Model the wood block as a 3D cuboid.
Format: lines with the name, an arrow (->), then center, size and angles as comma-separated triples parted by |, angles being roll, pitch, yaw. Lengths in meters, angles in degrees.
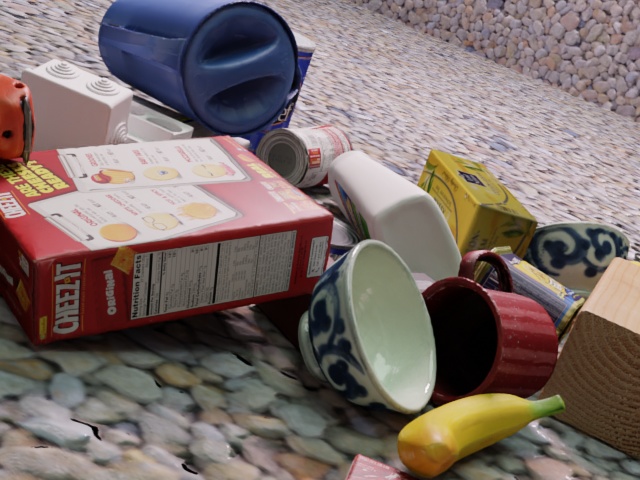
wood block -> 0.256, 0.089, 0.891 | 0.090, 0.091, 0.205 | 26, 19, 16

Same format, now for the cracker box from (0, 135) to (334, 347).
cracker box -> -0.123, -0.008, 0.750 | 0.213, 0.072, 0.164 | -10, 30, -31

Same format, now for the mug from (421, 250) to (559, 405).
mug -> 0.122, 0.066, 0.794 | 0.081, 0.117, 0.093 | 10, -14, -43

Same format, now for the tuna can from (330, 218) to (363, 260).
tuna can -> -0.006, 0.001, 0.966 | 0.086, 0.034, 0.086 | 18, 18, -6

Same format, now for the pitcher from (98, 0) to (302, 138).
pitcher -> -0.147, -0.198, 1.116 | 0.145, 0.149, 0.243 | -41, 36, -18

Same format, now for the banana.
banana -> 0.089, 0.120, 0.676 | 0.197, 0.070, 0.037 | -5, 67, -58

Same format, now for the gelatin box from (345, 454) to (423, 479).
gelatin box -> 0.050, 0.158, 0.578 | 0.089, 0.030, 0.073 | 21, 18, 6

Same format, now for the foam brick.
foam brick -> -0.006, 0.045, 0.812 | 0.052, 0.051, 0.078 | 5, 23, -35

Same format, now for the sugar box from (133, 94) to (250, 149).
sugar box -> -0.169, -0.111, 1.105 | 0.176, 0.048, 0.093 | 25, 15, 7

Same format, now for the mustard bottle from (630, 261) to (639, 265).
mustard bottle -> 0.348, 0.085, 1.053 | 0.096, 0.058, 0.192 | 18, 18, -18

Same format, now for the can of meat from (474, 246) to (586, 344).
can of meat -> 0.174, 0.051, 0.903 | 0.084, 0.057, 0.102 | 33, 11, 16

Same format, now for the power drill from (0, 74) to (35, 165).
power drill -> -0.294, -0.067, 0.687 | 0.185, 0.057, 0.187 | 23, 34, 22

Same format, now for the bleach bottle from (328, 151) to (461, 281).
bleach bottle -> 0.058, -0.027, 1.045 | 0.068, 0.102, 0.251 | -26, 20, -5

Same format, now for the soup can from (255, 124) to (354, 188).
soup can -> -0.016, -0.091, 1.168 | 0.069, 0.068, 0.102 | 28, 20, 24

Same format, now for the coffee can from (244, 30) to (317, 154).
coffee can -> -0.074, -0.175, 1.230 | 0.102, 0.140, 0.103 | 18, 18, -6
